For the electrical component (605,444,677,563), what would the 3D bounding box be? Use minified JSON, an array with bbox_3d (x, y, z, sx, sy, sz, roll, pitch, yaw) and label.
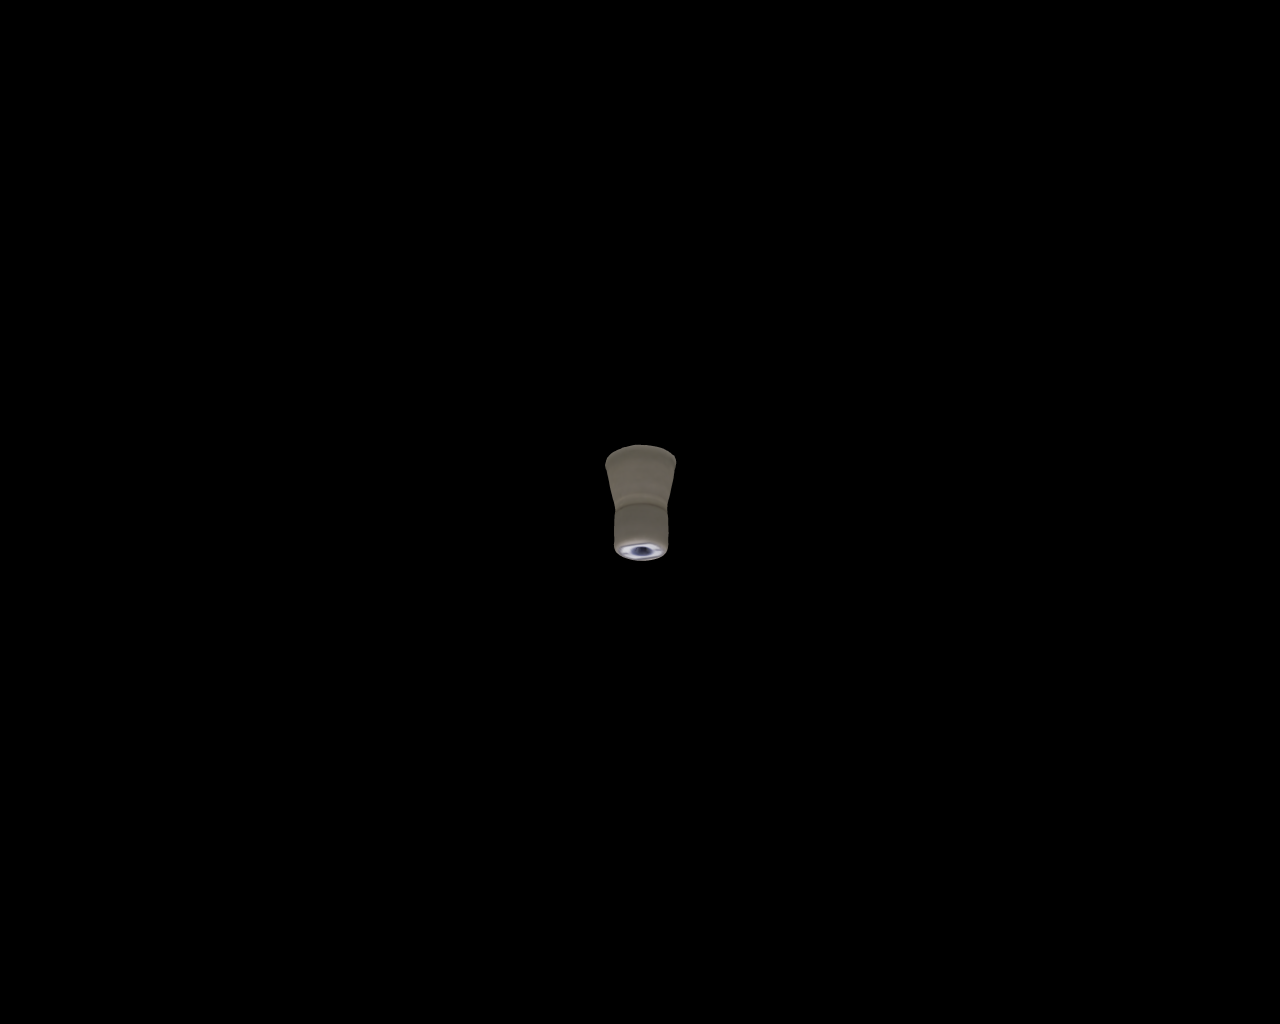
[{"bbox_3d":[0.001,-0.003,0.650,0.044,0.065,0.044,0,-26,0],"label":"electrical component"}]
